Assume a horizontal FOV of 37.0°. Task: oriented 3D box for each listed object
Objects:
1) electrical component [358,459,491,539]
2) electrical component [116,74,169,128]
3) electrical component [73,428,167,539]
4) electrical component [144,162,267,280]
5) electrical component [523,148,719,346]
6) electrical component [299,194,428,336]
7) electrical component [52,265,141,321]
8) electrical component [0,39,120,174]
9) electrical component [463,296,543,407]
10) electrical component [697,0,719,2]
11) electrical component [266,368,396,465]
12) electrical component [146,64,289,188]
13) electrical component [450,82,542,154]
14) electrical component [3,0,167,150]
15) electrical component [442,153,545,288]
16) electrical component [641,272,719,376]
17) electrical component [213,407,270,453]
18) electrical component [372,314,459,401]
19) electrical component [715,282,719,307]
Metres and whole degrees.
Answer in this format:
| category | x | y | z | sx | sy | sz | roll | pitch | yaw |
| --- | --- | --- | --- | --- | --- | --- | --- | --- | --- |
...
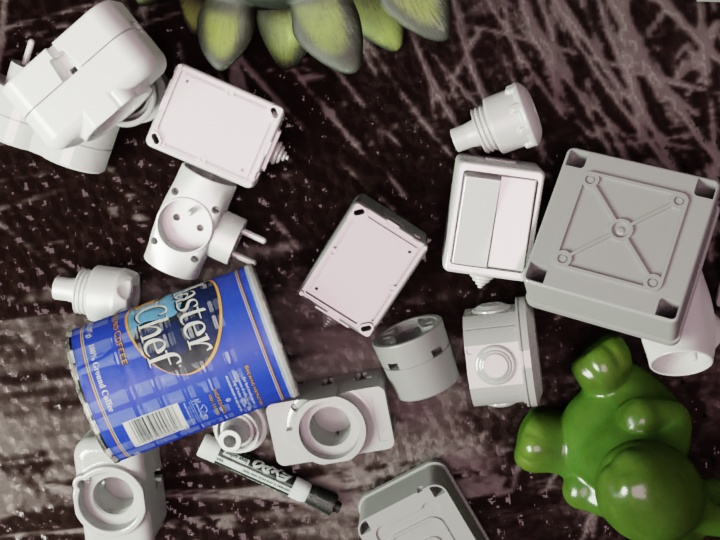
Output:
| category | x | y | z | sx | sy | sz | roll | pitch | yaw |
| --- | --- | --- | --- | --- | --- | --- | --- | --- | --- |
| electrical component | 0.056 | 0.213 | 0.831 | 0.078 | 0.057 | 0.113 | -29 | 99 | 9 |
| electrical component | -0.163 | -0.127 | 0.774 | 0.045 | 0.055 | 0.045 | 1 | 102 | 3 |
| electrical component | -0.187 | 0.168 | 0.835 | 0.054 | 0.059 | 0.095 | -4 | 101 | 4 |
| electrical component | -0.109 | -0.029 | 0.797 | 0.079 | 0.044 | 0.077 | 24 | 102 | -2 |
| electrical component | 0.181 | -0.017 | 0.742 | 0.109 | 0.056 | 0.108 | 16 | 74 | 20 |
| electrical component | 0.000 | 0.000 | 0.788 | 0.062 | 0.061 | 0.096 | 32 | 102 | -4 |
| electrical component | -0.200 | 0.017 | 0.812 | 0.062 | 0.043 | 0.043 | 7 | 102 | 3 |
| electrical component | -0.240 | -0.129 | 0.780 | 0.138 | 0.052 | 0.073 | 21 | 102 | -1 |
| electrical component | 0.105 | 0.061 | 0.786 | 0.051 | 0.080 | 0.080 | -7 | 101 | 10 |
| electrical component | 0.262 | -0.214 | 0.702 | 0.057 | 0.113 | 0.078 | 3 | 102 | 5 |
| electrical component | -0.021 | 0.112 | 0.815 | 0.089 | 0.055 | 0.050 | -10 | 101 | 5 |
| electrical component | -0.096 | -0.099 | 0.772 | 0.096 | 0.061 | 0.061 | 23 | 93 | -5 |
| electrical component | 0.096 | -0.103 | 0.770 | 0.062 | 0.048 | 0.048 | -19 | 100 | 14 |
| electrical component | -0.180 | -0.126 | 0.717 | 0.095 | 0.053 | 0.059 | -38 | 96 | 10 |
| electrical component | 0.094 | -0.032 | 0.776 | 0.062 | 0.061 | 0.096 | 8 | 102 | 2 |
| electrical component | 0.238 | 0.039 | 0.782 | 0.043 | 0.077 | 0.079 | -21 | 143 | 36 |
| electrical component | -0.091 | 0.119 | 0.817 | 0.043 | 0.062 | 0.043 | 2 | 103 | 7 |
| electrical component | 0.043 | 0.066 | 0.804 | 0.055 | 0.055 | 0.047 | -20 | 104 | 7 |
| electrical component | 0.307 | 0.008 | 0.759 | 0.100 | 0.048 | 0.099 | -1 | 134 | 4 |
